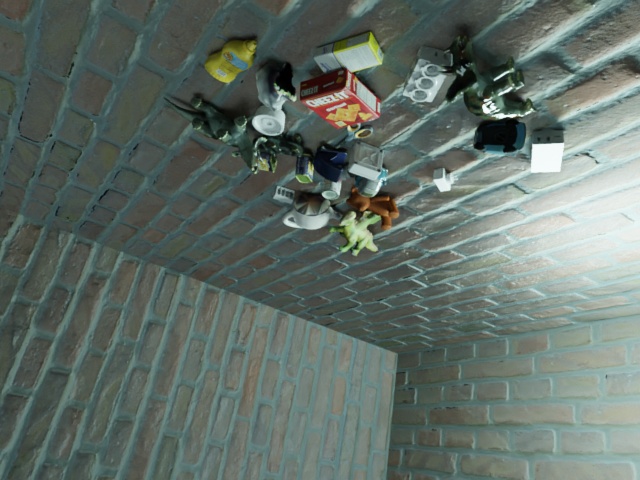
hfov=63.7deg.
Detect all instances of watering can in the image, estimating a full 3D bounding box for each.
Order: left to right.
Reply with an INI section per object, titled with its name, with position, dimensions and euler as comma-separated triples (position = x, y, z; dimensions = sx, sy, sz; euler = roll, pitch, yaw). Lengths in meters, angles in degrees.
[watering can]
position = 0.007, -0.113, 2.242
dimensions = 0.348, 0.106, 0.220
euler = -2, 154, -3

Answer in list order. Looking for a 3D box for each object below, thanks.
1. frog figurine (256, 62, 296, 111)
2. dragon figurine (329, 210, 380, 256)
[frog figurine]
position = -0.157, -0.463, 1.585
dimensions = 0.159, 0.125, 0.136
euler = -6, 116, 47
[dragon figurine]
position = 0.200, -0.045, 2.254
dimensions = 0.239, 0.124, 0.409
euler = -38, 149, 31
